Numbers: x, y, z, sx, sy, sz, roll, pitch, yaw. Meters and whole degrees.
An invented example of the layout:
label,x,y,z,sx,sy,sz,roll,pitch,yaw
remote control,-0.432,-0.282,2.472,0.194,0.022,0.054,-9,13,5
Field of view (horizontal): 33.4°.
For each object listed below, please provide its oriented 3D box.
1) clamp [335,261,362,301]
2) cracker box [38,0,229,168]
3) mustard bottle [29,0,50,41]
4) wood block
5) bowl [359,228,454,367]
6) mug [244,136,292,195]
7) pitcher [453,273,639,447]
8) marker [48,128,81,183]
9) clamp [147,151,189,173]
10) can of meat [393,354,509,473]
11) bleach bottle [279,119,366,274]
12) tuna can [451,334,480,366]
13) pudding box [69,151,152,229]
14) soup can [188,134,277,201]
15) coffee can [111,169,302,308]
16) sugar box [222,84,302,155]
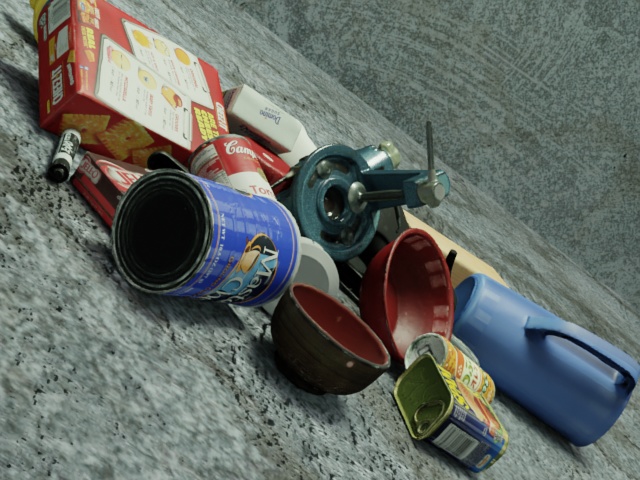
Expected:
label,x,y,z,sx,sy,sz,roll,pitch,yaw
clamp,-0.008,0.002,1.293,0.164,0.036,0.210,41,6,-28
cracker box,-0.196,-0.152,1.137,0.213,0.072,0.164,27,39,-43
mustard bottle,-0.285,-0.248,1.264,0.192,0.096,0.058,44,14,23
wood block,0.158,0.047,1.474,0.205,0.091,0.090,31,15,-30
bowl,0.089,0.069,1.178,0.055,0.162,0.161,-5,-14,33
mug,-0.082,-0.068,1.231,0.093,0.081,0.117,34,14,-18
pitcher,0.274,0.143,1.355,0.242,0.149,0.145,33,15,-8
marker,-0.236,-0.078,0.987,0.020,0.020,0.121,34,13,-18
clamp,-0.112,-0.035,1.118,0.120,0.039,0.171,62,17,17
can of meat,0.128,0.171,1.042,0.083,0.057,0.102,36,13,-23
bleach bottle,0.016,-0.044,1.407,0.251,0.068,0.102,52,-9,30
tuna can,0.146,0.134,1.266,0.086,0.034,0.086,36,13,-10
pudding box,-0.163,-0.033,0.985,0.090,0.039,0.113,46,15,29
soup can,-0.082,-0.045,1.045,0.068,0.069,0.102,23,33,-49
coffee can,-0.094,0.002,0.911,0.103,0.103,0.140,45,15,27
sugar box,-0.106,-0.137,1.296,0.093,0.048,0.177,33,-21,-28
